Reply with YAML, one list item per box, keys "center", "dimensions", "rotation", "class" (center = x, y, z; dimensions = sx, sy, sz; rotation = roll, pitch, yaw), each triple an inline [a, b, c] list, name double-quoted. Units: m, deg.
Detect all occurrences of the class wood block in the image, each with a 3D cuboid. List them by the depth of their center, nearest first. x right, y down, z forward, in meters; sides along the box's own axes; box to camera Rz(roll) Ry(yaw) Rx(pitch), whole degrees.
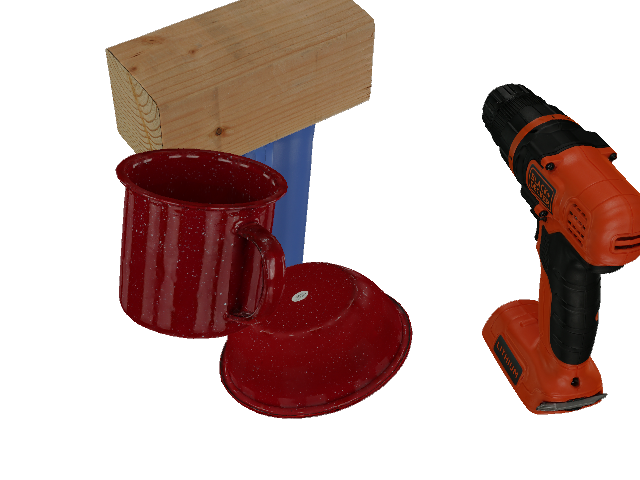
- center: [-0.064, -0.139, 0.901]
  dimensions: [0.205, 0.091, 0.090]
  rotation: [-26, 52, -24]
  class: "wood block"

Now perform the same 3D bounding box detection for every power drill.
- center: [0.149, 0.007, 0.713]
  dimensions: [0.057, 0.188, 0.184]
  rotation: [-9, 35, -11]
  class: "power drill"

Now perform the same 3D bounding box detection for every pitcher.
- center: [-0.076, -0.026, 1.231]
  dimensions: [0.145, 0.243, 0.148]
  rotation: [15, 21, 39]
  class: "pitcher"

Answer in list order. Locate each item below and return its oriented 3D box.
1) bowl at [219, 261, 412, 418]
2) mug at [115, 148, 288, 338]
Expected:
- center: [-0.010, 0.066, 0.856]
  dimensions: [0.162, 0.055, 0.162]
  rotation: [-11, 34, 7]
  class: "bowl"
- center: [-0.060, 0.006, 0.585]
  dimensions: [0.093, 0.081, 0.117]
  rotation: [-14, 31, -43]
  class: "mug"
